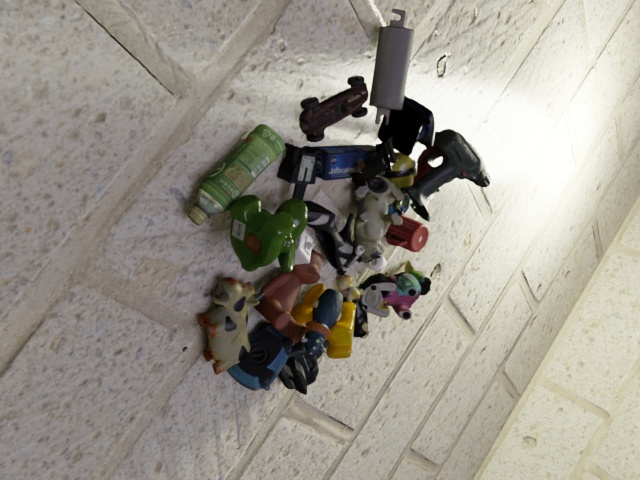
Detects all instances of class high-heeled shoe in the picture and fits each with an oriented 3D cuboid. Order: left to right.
[{"bbox_3d":[-0.002,-0.004,1.205,0.248,0.086,0.145,6,108,-50],"label":"high-heeled shoe"}]

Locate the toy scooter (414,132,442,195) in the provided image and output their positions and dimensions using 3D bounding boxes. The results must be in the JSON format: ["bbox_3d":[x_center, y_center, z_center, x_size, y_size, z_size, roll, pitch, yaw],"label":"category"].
[{"bbox_3d":[0.303,-0.188,1.387,0.075,0.135,0.183,25,92,-51],"label":"toy scooter"}]

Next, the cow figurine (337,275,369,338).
[{"bbox_3d":[0.084,0.174,1.375,0.068,0.098,0.167,-26,128,-27],"label":"cow figurine"}]

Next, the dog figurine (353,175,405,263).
[{"bbox_3d":[0.122,-0.052,1.323,0.190,0.121,0.172,110,-7,-59],"label":"dog figurine"}]

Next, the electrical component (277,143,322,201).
[{"bbox_3d":[-0.045,-0.137,1.118,0.075,0.048,0.119,-5,114,-44],"label":"electrical component"}]

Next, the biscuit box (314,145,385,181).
[{"bbox_3d":[0.066,-0.175,1.203,0.202,0.059,0.062,-12,118,-42],"label":"biscuit box"}]

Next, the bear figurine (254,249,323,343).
[{"bbox_3d":[-0.048,0.105,1.182,0.196,0.132,0.120,-46,142,-11],"label":"bear figurine"}]

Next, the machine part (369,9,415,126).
[{"bbox_3d":[0.157,-0.374,1.176,0.079,0.079,0.243,-7,110,-44],"label":"machine part"}]

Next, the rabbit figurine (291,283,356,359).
[{"bbox_3d":[-0.004,0.184,1.259,0.121,0.173,0.162,78,13,-55],"label":"rabbit figurine"}]

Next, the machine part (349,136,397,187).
[{"bbox_3d":[0.123,-0.168,1.193,0.139,0.039,0.084,-41,139,-27],"label":"machine part"}]

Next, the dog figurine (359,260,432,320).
[{"bbox_3d":[0.211,0.127,1.488,0.219,0.192,0.108,-54,151,-68],"label":"dog figurine"}]

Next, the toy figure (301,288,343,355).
[{"bbox_3d":[0.005,0.179,1.156,0.057,0.064,0.154,86,26,-58],"label":"toy figure"}]

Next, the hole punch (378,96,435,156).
[{"bbox_3d":[0.212,-0.272,1.258,0.092,0.142,0.115,-18,136,-38],"label":"hole punch"}]

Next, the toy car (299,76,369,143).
[{"bbox_3d":[0.038,-0.277,1.130,0.202,0.053,0.089,-32,128,-30],"label":"toy car"}]

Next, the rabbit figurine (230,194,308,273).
[{"bbox_3d":[-0.076,-0.013,1.020,0.170,0.121,0.158,-34,137,-50],"label":"rabbit figurine"}]

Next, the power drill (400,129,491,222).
[{"bbox_3d":[0.308,-0.141,1.298,0.207,0.086,0.231,-40,133,5],"label":"power drill"}]

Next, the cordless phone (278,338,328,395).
[{"bbox_3d":[-0.030,0.273,1.338,0.184,0.089,0.146,-48,137,-34],"label":"cordless phone"}]

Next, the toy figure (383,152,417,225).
[{"bbox_3d":[0.192,-0.129,1.344,0.089,0.082,0.180,-10,119,-46],"label":"toy figure"}]

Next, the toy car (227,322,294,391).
[{"bbox_3d":[-0.132,0.270,1.209,0.162,0.109,0.102,-49,162,-33],"label":"toy car"}]

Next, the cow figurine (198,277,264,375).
[{"bbox_3d":[-0.181,0.166,1.106,0.127,0.086,0.194,-18,120,-32],"label":"cow figurine"}]
